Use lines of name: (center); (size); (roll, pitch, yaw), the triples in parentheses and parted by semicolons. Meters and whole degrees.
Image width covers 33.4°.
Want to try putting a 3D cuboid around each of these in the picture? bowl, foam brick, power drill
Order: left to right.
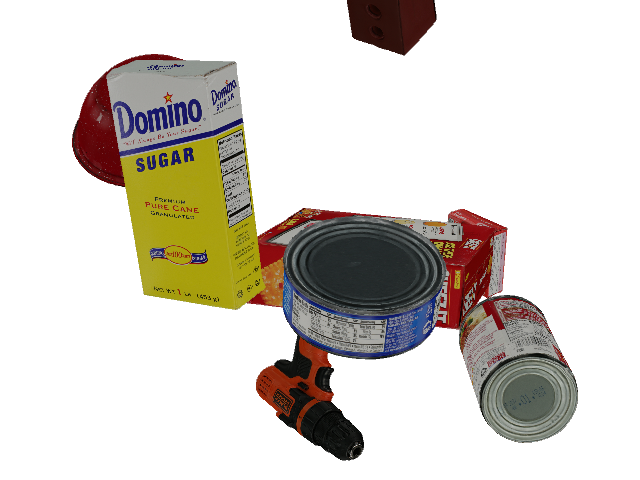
bowl: (-0.159, -0.124, 0.996); (0.162, 0.162, 0.055); (0, -41, 7)
power drill: (0.010, 0.141, 1.242); (0.057, 0.188, 0.185); (15, 11, -44)
foam brick: (0.055, -0.195, 0.838); (0.053, 0.051, 0.078); (24, -30, 27)

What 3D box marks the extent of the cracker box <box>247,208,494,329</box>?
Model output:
cracker box: (0.053, 0.025, 1.064); (0.214, 0.072, 0.164); (7, 15, 18)

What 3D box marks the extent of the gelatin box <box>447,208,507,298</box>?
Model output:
gelatin box: (0.186, 0.015, 1.287); (0.030, 0.089, 0.073); (-21, 33, -33)

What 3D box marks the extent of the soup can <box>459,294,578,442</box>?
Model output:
soup can: (0.139, 0.089, 0.755); (0.068, 0.068, 0.102); (0, 20, -1)

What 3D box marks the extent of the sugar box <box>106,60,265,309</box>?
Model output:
sugar box: (-0.098, -0.041, 0.781); (0.093, 0.176, 0.048); (6, 26, 31)

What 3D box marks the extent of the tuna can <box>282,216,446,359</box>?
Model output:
tuna can: (0.022, 0.024, 0.567); (0.086, 0.034, 0.086); (2, 34, -2)
